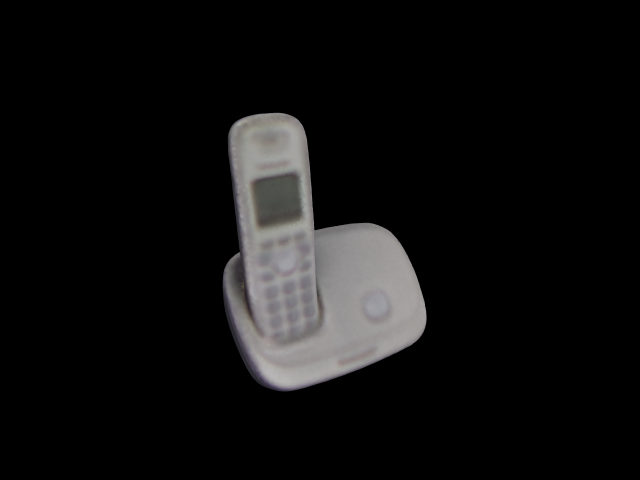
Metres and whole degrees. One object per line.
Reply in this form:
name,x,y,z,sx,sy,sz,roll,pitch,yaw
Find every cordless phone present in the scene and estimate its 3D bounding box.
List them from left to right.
cordless phone,0.004,0.001,0.400,0.148,0.185,0.093,-16,30,-28
